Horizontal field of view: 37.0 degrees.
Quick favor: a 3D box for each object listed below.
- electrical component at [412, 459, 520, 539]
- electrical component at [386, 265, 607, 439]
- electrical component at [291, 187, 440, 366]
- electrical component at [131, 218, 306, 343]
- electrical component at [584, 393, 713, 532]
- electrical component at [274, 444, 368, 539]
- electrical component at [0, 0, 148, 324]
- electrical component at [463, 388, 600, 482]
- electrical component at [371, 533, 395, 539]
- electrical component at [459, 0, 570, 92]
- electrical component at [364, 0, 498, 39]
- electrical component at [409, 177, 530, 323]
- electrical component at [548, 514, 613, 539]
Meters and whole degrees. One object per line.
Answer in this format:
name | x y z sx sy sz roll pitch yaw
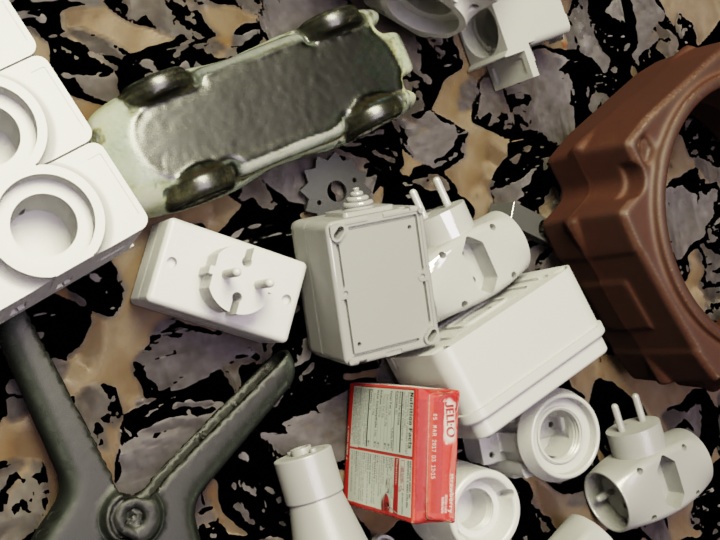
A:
electrical component | 0.064 0.144 0.655 0.055 0.047 0.055 2 86 -26
electrical component | 0.084 0.050 0.655 0.113 0.078 0.057 -31 97 -25
electrical component | 0.000 0.000 0.621 0.062 0.061 0.096 -12 100 -26
electrical component | -0.070 0.006 0.583 0.083 0.076 0.047 19 78 -24
electrical component | 0.188 0.123 0.720 0.077 0.043 0.079 -20 95 -26
electrical component | -0.025 0.133 0.617 0.044 0.044 0.065 -16 89 -26
electrical component | -0.184 -0.059 0.526 0.089 0.062 0.150 -33 91 -24
electrical component | 0.113 0.102 0.677 0.078 0.057 0.058 -12 92 -26
electrical component | 0.029 0.230 0.627 0.109 0.056 0.108 41 70 -18
electrical component | 0.098 -0.162 0.697 0.064 0.042 0.081 -23 98 -27
electrical component | 0.006 -0.200 0.627 0.150 0.089 0.061 26 76 -22
electrical component | 0.055 -0.018 0.665 0.077 0.043 0.079 -29 99 -25
electrical component | 0.137 0.212 0.688 0.077 0.044 0.079 -42 105 -22
